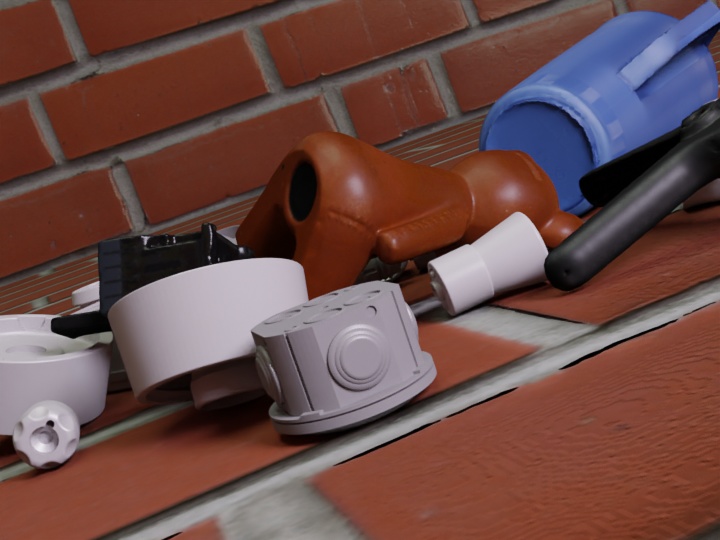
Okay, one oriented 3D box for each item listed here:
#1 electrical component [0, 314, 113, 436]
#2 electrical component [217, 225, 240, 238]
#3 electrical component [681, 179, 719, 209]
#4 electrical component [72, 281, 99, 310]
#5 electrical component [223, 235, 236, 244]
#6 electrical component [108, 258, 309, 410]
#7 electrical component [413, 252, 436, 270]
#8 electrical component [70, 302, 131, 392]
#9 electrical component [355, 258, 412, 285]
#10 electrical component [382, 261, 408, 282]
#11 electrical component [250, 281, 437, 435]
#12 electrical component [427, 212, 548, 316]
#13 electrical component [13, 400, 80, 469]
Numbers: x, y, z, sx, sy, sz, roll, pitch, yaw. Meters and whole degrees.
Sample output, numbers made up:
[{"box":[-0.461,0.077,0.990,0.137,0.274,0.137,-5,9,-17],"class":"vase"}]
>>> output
[{"box":[-0.213,0.071,0.686,0.108,0.060,0.108,4,12,-1],"class":"electrical component"},{"box":[-0.140,0.004,0.983,0.099,0.064,0.099,-19,8,3],"class":"electrical component"},{"box":[0.244,-0.075,0.712,0.077,0.043,0.079,-17,8,13],"class":"electrical component"},{"box":[-0.228,0.038,0.979,0.078,0.057,0.058,-19,8,-2],"class":"electrical component"},{"box":[-0.110,0.007,0.887,0.059,0.053,0.095,-23,22,-26],"class":"electrical component"},{"box":[-0.075,0.041,0.576,0.108,0.060,0.108,-15,-14,-4],"class":"electrical component"},{"box":[0.072,-0.028,0.792,0.077,0.043,0.079,-18,8,8],"class":"electrical component"},{"box":[-0.163,0.045,0.792,0.109,0.056,0.109,-13,10,35],"class":"electrical component"},{"box":[0.000,0.000,0.780,0.078,0.040,0.040,-19,8,-1],"class":"electrical component"},{"box":[0.018,-0.012,0.822,0.040,0.040,0.046,-18,3,9],"class":"electrical component"},{"box":[-0.009,0.040,0.499,0.080,0.051,0.080,-18,8,3],"class":"electrical component"},{"box":[0.073,-0.001,0.626,0.065,0.044,0.044,-25,9,-7],"class":"electrical component"},{"box":[-0.175,0.090,0.605,0.035,0.035,0.061,-20,6,-10],"class":"electrical component"}]
